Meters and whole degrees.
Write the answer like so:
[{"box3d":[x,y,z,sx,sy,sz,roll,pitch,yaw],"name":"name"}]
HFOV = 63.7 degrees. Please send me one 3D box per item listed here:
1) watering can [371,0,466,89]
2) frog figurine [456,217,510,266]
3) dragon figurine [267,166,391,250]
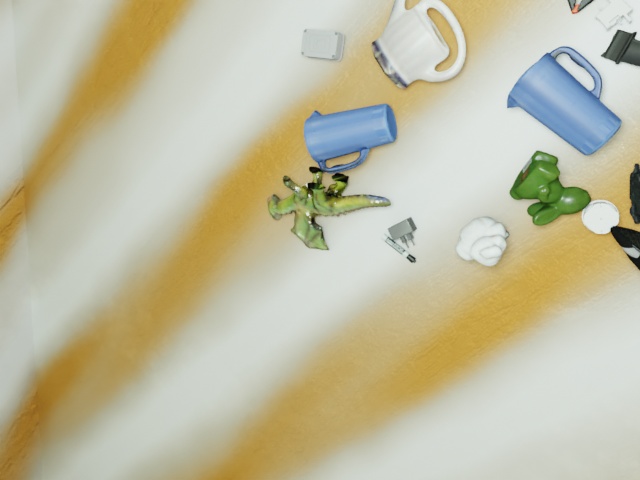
[{"box3d":[0.228,-0.548,1.342,0.221,0.105,0.349,-34,84,27],"name":"watering can"},{"box3d":[0.411,0.007,1.319,0.136,0.160,0.123,-26,87,27],"name":"frog figurine"},{"box3d":[0.005,-0.078,1.552,0.412,0.124,0.237,22,125,23],"name":"dragon figurine"}]
